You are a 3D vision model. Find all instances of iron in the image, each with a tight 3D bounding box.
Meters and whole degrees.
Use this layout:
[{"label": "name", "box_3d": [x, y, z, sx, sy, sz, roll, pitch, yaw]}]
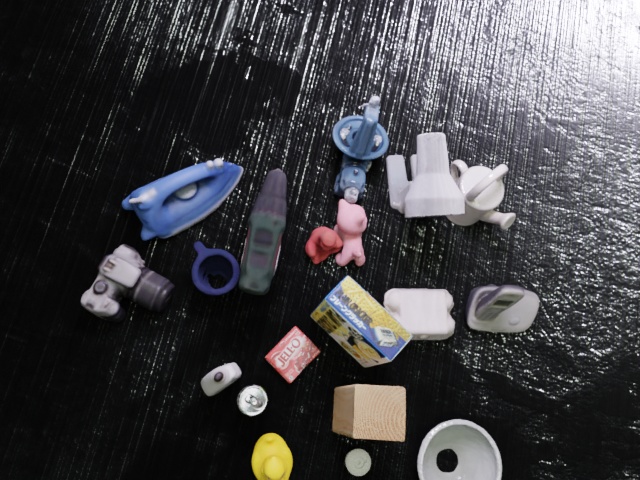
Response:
[{"label": "iron", "box_3d": [-0.266, -0.109, 1.150, 0.259, 0.141, 0.118, -32, 81, -15]}]

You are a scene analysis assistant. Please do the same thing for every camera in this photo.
[{"label": "camera", "box_3d": [-0.362, 0.096, 1.100, 0.137, 0.100, 0.143, 27, 73, 0]}]

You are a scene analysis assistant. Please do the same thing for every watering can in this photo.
[{"label": "watering can", "box_3d": [0.344, -0.100, 1.214, 0.173, 0.194, 0.101, 33, 73, 1]}]

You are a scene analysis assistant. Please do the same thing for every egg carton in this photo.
[{"label": "egg carton", "box_3d": [0.205, 0.155, 1.188, 0.150, 0.069, 0.107, 0, 75, -9]}]

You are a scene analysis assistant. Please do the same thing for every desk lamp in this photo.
[{"label": "desk lamp", "box_3d": [0.213, -0.119, 1.189, 0.118, 0.213, 0.203, -3, 75, -9]}]

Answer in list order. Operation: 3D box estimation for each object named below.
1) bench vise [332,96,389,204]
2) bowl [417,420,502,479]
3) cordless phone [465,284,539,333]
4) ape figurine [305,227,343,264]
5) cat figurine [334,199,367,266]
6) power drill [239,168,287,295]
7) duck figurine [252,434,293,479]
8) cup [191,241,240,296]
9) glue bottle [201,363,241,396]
[{"label": "bench vise", "box_3d": [0.094, -0.186, 1.186, 0.121, 0.219, 0.207, -6, 76, -10]}, {"label": "bowl", "box_3d": [0.262, 0.436, 1.117, 0.167, 0.074, 0.167, 2, 74, -8]}, {"label": "cordless phone", "box_3d": [0.388, 0.132, 1.162, 0.147, 0.185, 0.094, 3, 74, -8]}, {"label": "ape figurine", "box_3d": [0.011, 0.004, 1.187, 0.078, 0.092, 0.076, 4, 74, -7]}, {"label": "cat figurine", "box_3d": [0.068, -0.017, 1.189, 0.067, 0.117, 0.128, -5, 75, -10]}, {"label": "power drill", "box_3d": [-0.110, 0.000, 1.109, 0.075, 0.208, 0.230, 11, 73, -5]}, {"label": "duck figurine", "box_3d": [-0.087, 0.415, 1.063, 0.077, 0.086, 0.104, -7, 76, -10]}, {"label": "cup", "box_3d": [-0.213, 0.062, 1.135, 0.092, 0.095, 0.117, -34, 82, -16]}, {"label": "glue bottle", "box_3d": [-0.182, 0.252, 1.047, 0.078, 0.173, 0.037, -31, 81, -15]}]
